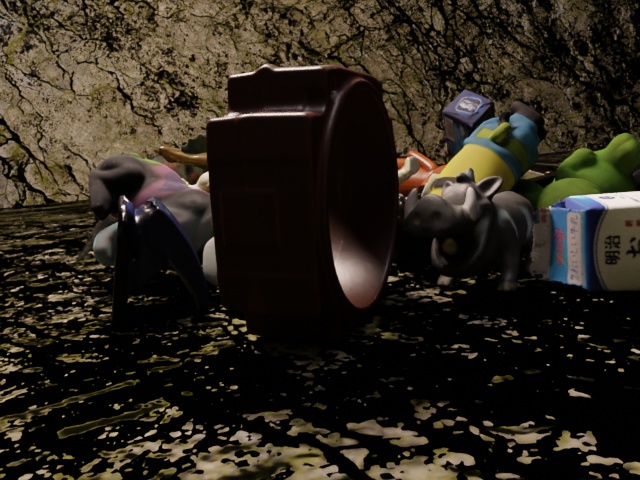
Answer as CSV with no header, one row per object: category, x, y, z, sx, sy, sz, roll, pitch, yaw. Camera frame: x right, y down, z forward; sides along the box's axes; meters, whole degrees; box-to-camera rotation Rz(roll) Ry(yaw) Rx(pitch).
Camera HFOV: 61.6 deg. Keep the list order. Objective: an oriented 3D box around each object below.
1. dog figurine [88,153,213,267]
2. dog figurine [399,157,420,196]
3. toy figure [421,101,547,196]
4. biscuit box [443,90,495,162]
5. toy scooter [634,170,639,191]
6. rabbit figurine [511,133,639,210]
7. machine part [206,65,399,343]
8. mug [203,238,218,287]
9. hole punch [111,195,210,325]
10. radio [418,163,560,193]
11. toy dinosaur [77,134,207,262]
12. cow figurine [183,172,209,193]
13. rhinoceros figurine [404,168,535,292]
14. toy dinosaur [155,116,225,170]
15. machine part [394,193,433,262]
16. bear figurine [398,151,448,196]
dog figurine,-0.150,-0.036,0.649,0.219,0.191,0.108,-14,-24,-1
dog figurine,0.058,-0.045,0.847,0.172,0.121,0.191,-10,-4,-44
toy figure,0.192,-0.080,0.622,0.180,0.082,0.089,-43,17,-6
biscuit box,0.254,-0.150,0.895,0.063,0.202,0.059,-45,54,-14
toy scooter,0.479,-0.104,0.960,0.184,0.075,0.135,-5,10,-21
rabbit figurine,0.293,-0.051,0.623,0.159,0.121,0.170,-5,8,41
machine part,0.001,-0.032,0.435,0.087,0.200,0.201,1,11,22
mug,-0.059,0.018,0.551,0.107,0.080,0.109,-5,-2,31
hole punch,-0.157,0.015,0.525,0.092,0.115,0.142,0,8,-17
radio,0.271,-0.061,0.782,0.229,0.073,0.131,-16,16,-26
toy dinosaur,-0.252,-0.089,0.933,0.131,0.192,0.405,-3,8,25
cow figurine,-0.201,-0.032,0.766,0.167,0.068,0.098,-26,38,38
rhinoceros figurine,0.149,-0.010,0.495,0.073,0.112,0.190,6,7,42
toy dinosaur,-0.047,-0.154,0.942,0.471,0.105,0.198,-6,-5,-25
machine part,0.101,-0.004,0.575,0.084,0.039,0.138,4,-20,17
bear figurine,0.174,-0.086,0.918,0.132,0.120,0.196,-12,17,-18
